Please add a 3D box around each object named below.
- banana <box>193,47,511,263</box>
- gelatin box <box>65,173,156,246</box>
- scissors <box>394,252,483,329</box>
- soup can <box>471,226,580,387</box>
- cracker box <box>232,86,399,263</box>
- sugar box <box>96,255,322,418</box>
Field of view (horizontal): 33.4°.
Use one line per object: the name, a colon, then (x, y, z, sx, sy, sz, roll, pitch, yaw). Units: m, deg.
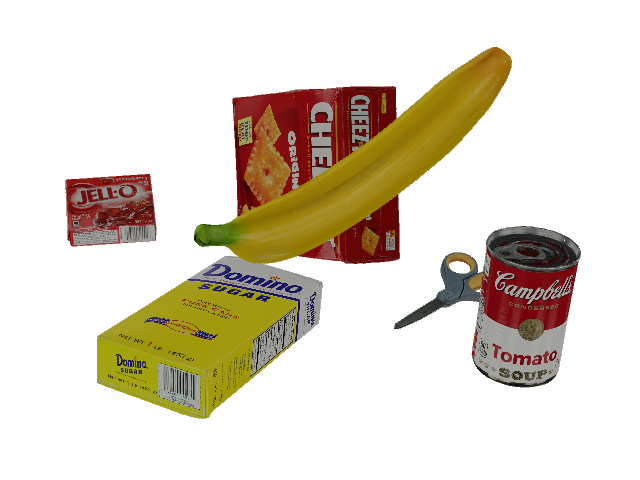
banana: (0.025, -0.038, 0.602, 0.198, 0.037, 0.069, -33, -12, -1)
gelatin box: (-0.217, -0.032, 1.101, 0.089, 0.073, 0.030, -4, -41, -12)
scissors: (0.138, 0.055, 1.239, 0.201, 0.016, 0.096, -10, 39, -34)
soup can: (0.151, 0.049, 0.796, 0.068, 0.102, 0.068, 3, 27, -2)
cracker box: (-0.010, -0.067, 1.065, 0.072, 0.164, 0.214, -6, 7, -31)
sugar box: (-0.078, 0.066, 0.802, 0.093, 0.048, 0.176, 15, 27, 22)
